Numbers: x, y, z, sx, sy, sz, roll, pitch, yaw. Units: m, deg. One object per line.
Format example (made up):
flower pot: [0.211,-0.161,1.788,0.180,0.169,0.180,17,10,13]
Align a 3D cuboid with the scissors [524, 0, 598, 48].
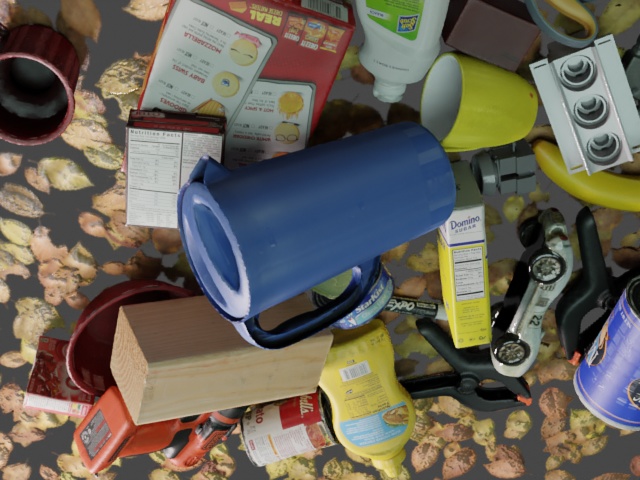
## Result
scissors: [0.181,-0.258,0.966,0.202,0.016,0.096,43,72,-2]

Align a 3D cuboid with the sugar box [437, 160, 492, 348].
sugar box: [0.147,0.016,1.110,0.048,0.093,0.176,-11,123,2]

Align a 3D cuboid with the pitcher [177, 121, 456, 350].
pitcher: [0.003,-0.016,0.980,0.242,0.145,0.149,-21,149,-25]

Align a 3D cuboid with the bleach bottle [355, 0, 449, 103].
bleach bottle: [0.068,-0.238,0.948,0.103,0.068,0.251,22,133,18]

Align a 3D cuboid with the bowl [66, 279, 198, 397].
bowl: [-0.201,0.095,1.149,0.162,0.055,0.162,-17,134,-19]

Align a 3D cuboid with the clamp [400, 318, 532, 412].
clamp: [0.167,0.150,1.234,0.171,0.039,0.120,8,128,-5]

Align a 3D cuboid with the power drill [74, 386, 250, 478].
power drill: [-0.163,0.196,1.186,0.187,0.057,0.185,5,132,-47]

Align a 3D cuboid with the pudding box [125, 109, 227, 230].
pudding box: [-0.135,-0.063,0.992,0.090,0.039,0.113,5,123,-4]

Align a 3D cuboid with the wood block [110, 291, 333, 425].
wood block: [-0.104,0.117,1.121,0.205,0.091,0.090,-6,130,-29]

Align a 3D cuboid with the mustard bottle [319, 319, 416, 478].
mustard bottle: [0.057,0.189,1.218,0.096,0.058,0.191,-19,109,3]

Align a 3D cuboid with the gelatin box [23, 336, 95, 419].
gelatin box: [-0.282,0.151,1.180,0.073,0.089,0.030,13,129,-12]

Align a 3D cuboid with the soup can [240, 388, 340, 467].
soup can: [-0.035,0.221,1.254,0.102,0.068,0.068,-18,123,10]

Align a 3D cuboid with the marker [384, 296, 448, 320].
marker: [0.086,0.072,1.189,0.121,0.020,0.020,9,123,-9]

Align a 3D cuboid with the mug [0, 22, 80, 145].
mug: [-0.274,-0.155,0.979,0.093,0.081,0.117,-32,120,17]

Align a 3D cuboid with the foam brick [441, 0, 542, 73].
foam brick: [0.157,-0.200,0.990,0.078,0.051,0.053,20,121,-16]

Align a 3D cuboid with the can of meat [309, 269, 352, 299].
can of meat: [-0.007,0.001,1.097,0.102,0.084,0.058,26,119,-19]

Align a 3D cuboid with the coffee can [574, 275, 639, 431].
coffee can: [0.348,0.121,1.147,0.102,0.103,0.140,10,130,-10]

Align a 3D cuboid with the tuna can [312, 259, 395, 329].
tuna can: [0.036,0.053,1.134,0.086,0.086,0.033,-28,122,15]

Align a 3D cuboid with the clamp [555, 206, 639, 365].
clamp: [0.330,0.055,1.179,0.164,0.036,0.210,4,127,-13]

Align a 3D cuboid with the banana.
banana: [0.309,-0.064,1.102,0.197,0.037,0.069,3,99,-8]

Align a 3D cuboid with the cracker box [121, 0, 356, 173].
cracker box: [-0.080,-0.145,1.003,0.164,0.072,0.214,16,123,-12]
